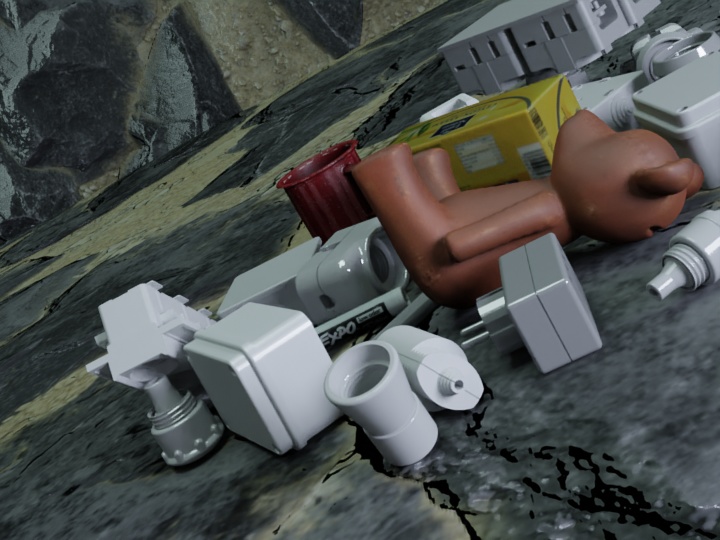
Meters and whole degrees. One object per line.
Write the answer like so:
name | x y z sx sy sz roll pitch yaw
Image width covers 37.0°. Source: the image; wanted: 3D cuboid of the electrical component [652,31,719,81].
electrical component | 0.268 -0.153 0.856 0.058 0.057 0.078 -31 16 -2

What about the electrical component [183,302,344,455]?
electrical component | -0.064 0.070 0.717 0.057 0.078 0.113 -33 16 -21

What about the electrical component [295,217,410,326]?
electrical component | 0.000 0.000 0.865 0.059 0.053 0.095 -18 19 36

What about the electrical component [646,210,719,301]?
electrical component | 0.183 -0.005 0.593 0.061 0.035 0.035 -37 17 -15

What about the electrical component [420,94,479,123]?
electrical component | 0.096 -0.105 0.954 0.050 0.089 0.055 -29 16 2

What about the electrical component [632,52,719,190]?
electrical component | 0.247 -0.108 0.755 0.078 0.057 0.113 -29 16 5

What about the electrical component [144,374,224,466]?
electrical component | -0.129 0.103 0.758 0.048 0.062 0.048 -27 16 8

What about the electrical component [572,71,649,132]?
electrical component | 0.196 -0.124 0.912 0.100 0.048 0.100 -37 17 -27

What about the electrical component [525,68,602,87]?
electrical component | 0.198 -0.176 1.054 0.078 0.057 0.058 -29 16 2

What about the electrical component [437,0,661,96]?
electrical component | 0.179 -0.228 1.025 0.105 0.060 0.186 -40 19 -31

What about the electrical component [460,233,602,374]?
electrical component | 0.093 0.026 0.632 0.076 0.047 0.083 -26 16 13

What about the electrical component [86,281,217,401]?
electrical component | -0.142 0.057 0.805 0.079 0.063 0.121 -27 -24 10

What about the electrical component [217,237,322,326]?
electrical component | -0.066 0.023 0.919 0.100 0.048 0.099 -26 16 13

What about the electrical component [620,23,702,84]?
electrical component | 0.270 -0.182 0.944 0.078 0.058 0.057 -25 13 16

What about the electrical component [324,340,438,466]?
electrical component | 0.015 0.075 0.583 0.044 0.065 0.044 -22 36 17

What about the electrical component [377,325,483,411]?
electrical component | 0.040 0.059 0.629 0.043 0.043 0.081 -34 16 -15
